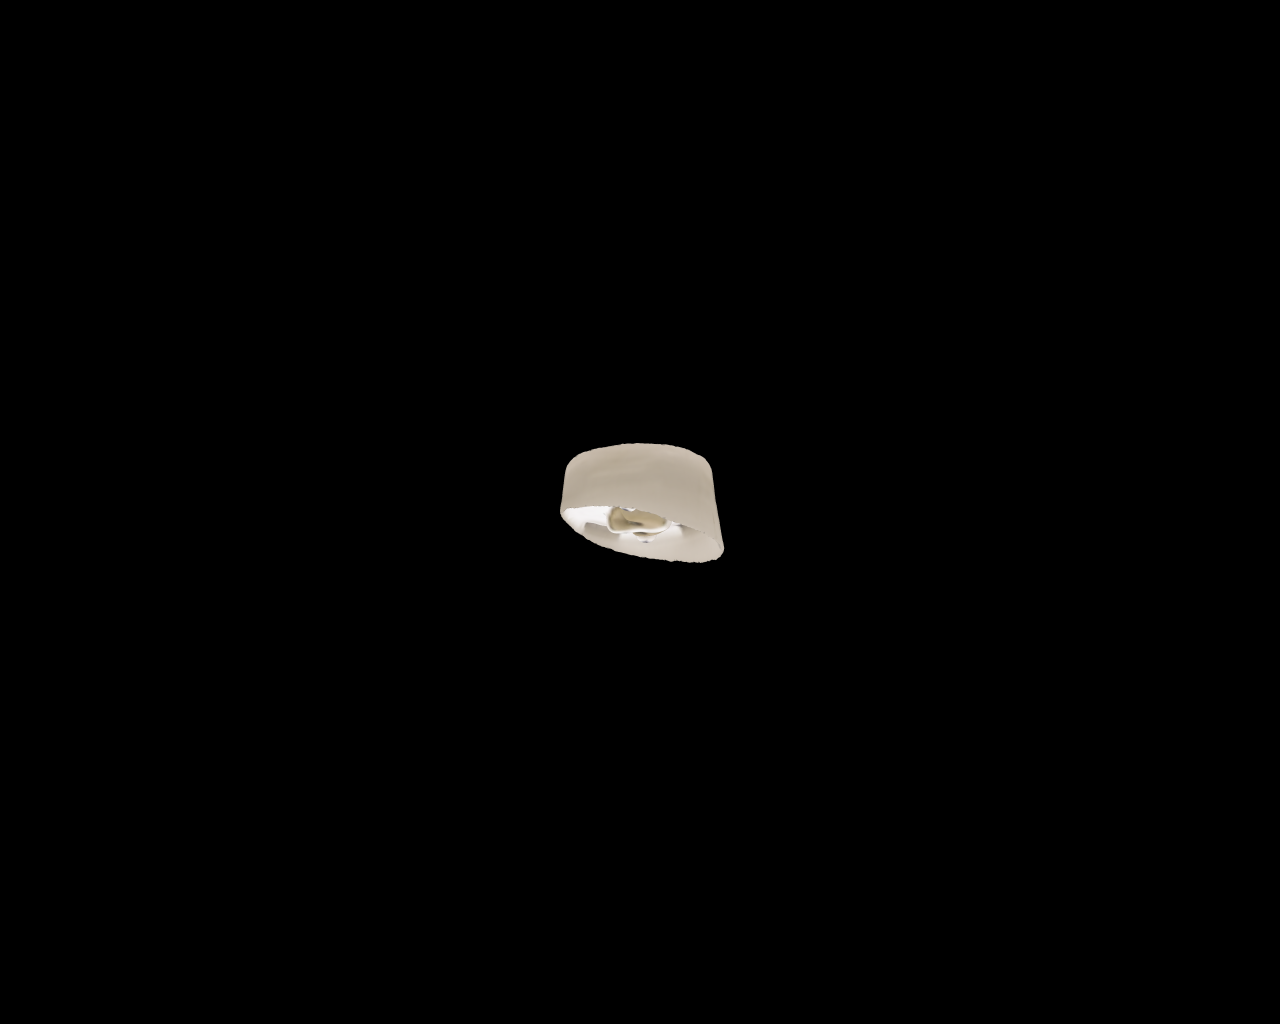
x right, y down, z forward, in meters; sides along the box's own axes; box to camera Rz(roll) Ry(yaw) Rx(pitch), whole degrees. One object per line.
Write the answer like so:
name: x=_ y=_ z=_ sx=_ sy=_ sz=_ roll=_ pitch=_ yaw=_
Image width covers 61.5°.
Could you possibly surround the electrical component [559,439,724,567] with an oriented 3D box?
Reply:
electrical component: x=0.001 y=-0.003 z=0.650 sx=0.099 sy=0.064 sz=0.099 roll=0 pitch=-20 yaw=0
